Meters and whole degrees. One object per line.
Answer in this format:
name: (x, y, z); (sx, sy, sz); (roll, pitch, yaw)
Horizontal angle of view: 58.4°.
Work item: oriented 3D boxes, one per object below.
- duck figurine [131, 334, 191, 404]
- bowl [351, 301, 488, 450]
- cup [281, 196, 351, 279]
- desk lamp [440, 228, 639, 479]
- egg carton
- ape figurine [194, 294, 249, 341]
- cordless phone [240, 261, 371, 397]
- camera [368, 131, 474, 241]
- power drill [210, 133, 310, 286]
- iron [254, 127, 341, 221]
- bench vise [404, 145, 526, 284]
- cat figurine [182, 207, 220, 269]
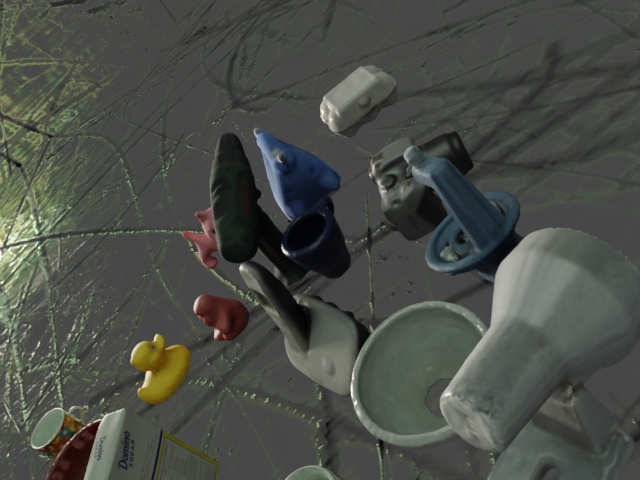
duck figurine: (-0.264, 0.200, 0.909); (0.077, 0.086, 0.105); (0, 53, 42)
bowl: (0.121, 0.154, 0.621); (0.167, 0.075, 0.167); (-24, 40, 22)
cup: (0.008, 0.003, 0.856); (0.091, 0.095, 0.118); (-3, 51, 40)
desk lamp: (0.188, 0.125, 0.473); (0.117, 0.214, 0.203); (15, 64, 48)
egg carton: (0.073, -0.264, 1.087); (0.150, 0.070, 0.107); (-39, 37, 4)
ape figurine: (-0.161, 0.117, 0.895); (0.076, 0.092, 0.077); (-41, 37, 2)
cordless phone: (-0.019, 0.102, 0.706); (0.147, 0.186, 0.094); (15, 64, 48)
camera: (0.148, -0.097, 0.826); (0.136, 0.101, 0.143); (-27, 39, 18)
power drill: (-0.096, -0.034, 0.891); (0.075, 0.209, 0.229); (-27, 39, 19)
iron: (-0.068, -0.143, 1.032); (0.118, 0.142, 0.257); (-41, 37, 1)
bench vise: (0.186, -0.016, 0.611); (0.206, 0.220, 0.121); (10, 60, 46)
cat figurine: (-0.190, -0.017, 1.035); (0.127, 0.118, 0.067); (-19, 42, 27)
